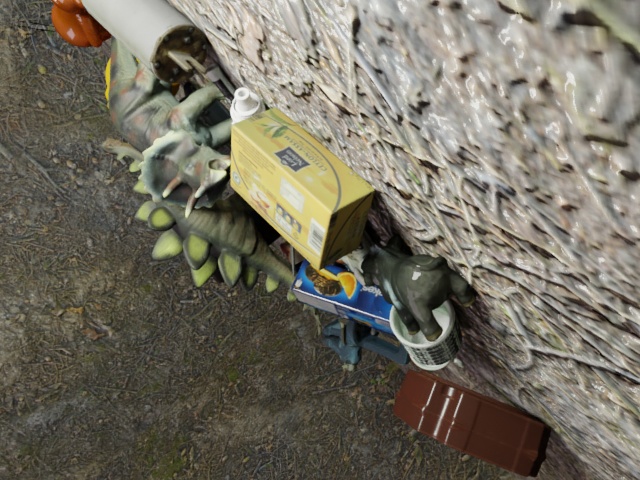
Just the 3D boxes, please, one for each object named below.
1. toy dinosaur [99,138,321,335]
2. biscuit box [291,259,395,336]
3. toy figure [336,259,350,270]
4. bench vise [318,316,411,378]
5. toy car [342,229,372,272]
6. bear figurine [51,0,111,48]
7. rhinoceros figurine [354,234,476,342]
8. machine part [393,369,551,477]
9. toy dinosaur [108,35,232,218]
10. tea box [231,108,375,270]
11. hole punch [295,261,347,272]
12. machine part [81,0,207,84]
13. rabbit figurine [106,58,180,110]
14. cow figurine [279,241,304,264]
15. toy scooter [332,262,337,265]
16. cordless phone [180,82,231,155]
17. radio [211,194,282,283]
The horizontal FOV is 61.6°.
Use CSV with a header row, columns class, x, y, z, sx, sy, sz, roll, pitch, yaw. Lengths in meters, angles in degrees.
class,x,y,z,sx,sy,sz,roll,pitch,yaw
toy dinosaur,-0.165,-0.020,0.893,0.471,0.198,0.105,33,152,-8
biscuit box,0.059,0.090,0.833,0.203,0.063,0.059,16,158,22
toy figure,0.033,0.004,0.837,0.154,0.058,0.064,43,-178,-26
bench vise,0.109,0.210,1.155,0.241,0.223,0.129,19,-163,38
toy car,0.041,-0.002,0.736,0.074,0.056,0.201,40,171,46
bear figurine,-0.392,-0.407,0.889,0.120,0.132,0.196,46,156,-7
rhinoceros figurine,0.095,0.048,0.615,0.112,0.073,0.190,46,174,-9
machine part,0.230,0.275,0.832,0.201,0.087,0.201,23,172,-5
toy dinosaur,-0.245,-0.191,0.814,0.405,0.192,0.131,42,171,21
tea box,-0.026,-0.060,0.605,0.170,0.068,0.098,45,145,25
hole punch,0.008,0.058,1.065,0.115,0.142,0.092,86,163,-69
machine part,-0.217,-0.267,0.656,0.243,0.079,0.079,43,173,24
rabbit figurine,-0.321,-0.287,1.016,0.122,0.162,0.173,34,-168,-1
cow figurine,-0.002,0.062,1.255,0.195,0.127,0.085,59,-178,36
toy scooter,-0.002,-0.003,0.948,0.135,0.075,0.183,44,169,27
cordless phone,-0.204,-0.216,0.992,0.146,0.089,0.184,49,-175,-35
radio,-0.161,-0.031,1.119,0.131,0.229,0.073,45,171,44
